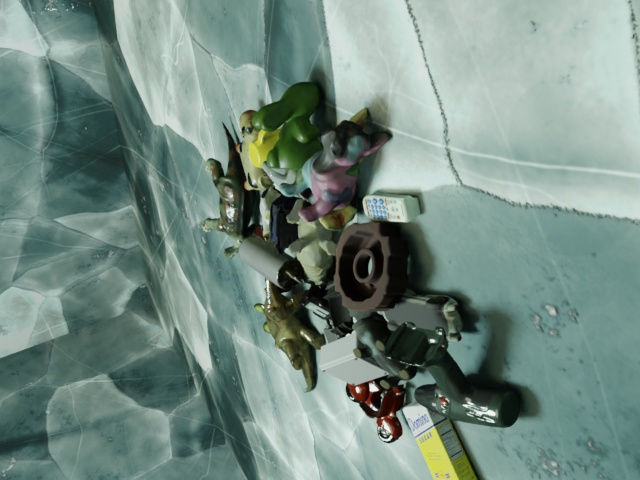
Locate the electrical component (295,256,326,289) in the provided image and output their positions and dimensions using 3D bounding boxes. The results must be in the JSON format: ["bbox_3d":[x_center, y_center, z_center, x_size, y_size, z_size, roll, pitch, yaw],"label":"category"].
[{"bbox_3d":[-0.029,0.076,1.290,0.045,0.078,0.102,-60,32,0],"label":"electrical component"}]

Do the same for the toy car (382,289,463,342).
[{"bbox_3d":[0.177,0.130,0.950,0.202,0.056,0.073,4,105,59],"label":"toy car"}]

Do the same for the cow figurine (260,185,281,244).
[{"bbox_3d":[-0.118,-0.057,1.336,0.167,0.068,0.098,100,154,-55],"label":"cow figurine"}]

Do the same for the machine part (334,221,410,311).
[{"bbox_3d":[0.094,0.049,0.986,0.179,0.056,0.179,-20,66,55],"label":"machine part"}]

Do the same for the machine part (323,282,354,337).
[{"bbox_3d":[0.048,0.135,1.126,0.039,0.084,0.139,47,-149,-42],"label":"machine part"}]

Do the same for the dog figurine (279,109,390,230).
[{"bbox_3d":[0.045,-0.128,0.983,0.219,0.191,0.109,-46,56,23],"label":"dog figurine"}]

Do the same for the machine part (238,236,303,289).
[{"bbox_3d":[-0.120,0.051,1.285,0.244,0.079,0.079,27,131,44],"label":"machine part"}]

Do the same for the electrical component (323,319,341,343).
[{"bbox_3d":[0.036,0.232,1.309,0.063,0.021,0.094,-15,93,62],"label":"electrical component"}]

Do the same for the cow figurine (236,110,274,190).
[{"bbox_3d":[-0.155,-0.216,1.303,0.127,0.085,0.194,18,121,64],"label":"cow figurine"}]

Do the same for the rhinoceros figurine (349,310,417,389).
[{"bbox_3d":[0.122,0.194,1.045,0.073,0.112,0.190,-40,85,37],"label":"rhinoceros figurine"}]

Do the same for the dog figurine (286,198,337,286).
[{"bbox_3d":[-0.006,-0.002,1.175,0.190,0.121,0.172,83,-160,-69],"label":"dog figurine"}]

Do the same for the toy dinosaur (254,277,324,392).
[{"bbox_3d":[-0.077,0.257,1.451,0.199,0.105,0.470,24,135,59],"label":"toy dinosaur"}]

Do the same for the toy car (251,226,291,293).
[{"bbox_3d":[-0.127,0.052,1.459,0.089,0.053,0.201,15,125,53],"label":"toy car"}]

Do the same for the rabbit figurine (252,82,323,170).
[{"bbox_3d":[-0.052,-0.226,1.063,0.121,0.159,0.170,-153,65,-66],"label":"rabbit figurine"}]

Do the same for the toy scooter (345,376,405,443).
[{"bbox_3d":[0.127,0.328,1.149,0.184,0.075,0.135,52,138,38],"label":"toy scooter"}]

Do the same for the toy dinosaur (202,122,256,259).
[{"bbox_3d":[-0.234,-0.107,1.495,0.192,0.131,0.404,26,126,38],"label":"toy dinosaur"}]

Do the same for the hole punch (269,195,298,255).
[{"bbox_3d":[-0.064,-0.051,1.218,0.092,0.116,0.142,-124,30,-42],"label":"hole punch"}]

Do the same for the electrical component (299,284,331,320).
[{"bbox_3d":[0.017,0.153,1.258,0.119,0.048,0.074,26,151,-3],"label":"electrical component"}]

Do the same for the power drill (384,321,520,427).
[{"bbox_3d":[0.195,0.230,0.889,0.232,0.086,0.207,-3,129,56],"label":"power drill"}]

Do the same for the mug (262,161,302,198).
[{"bbox_3d":[-0.066,-0.141,1.157,0.107,0.109,0.080,47,113,42],"label":"mug"}]
